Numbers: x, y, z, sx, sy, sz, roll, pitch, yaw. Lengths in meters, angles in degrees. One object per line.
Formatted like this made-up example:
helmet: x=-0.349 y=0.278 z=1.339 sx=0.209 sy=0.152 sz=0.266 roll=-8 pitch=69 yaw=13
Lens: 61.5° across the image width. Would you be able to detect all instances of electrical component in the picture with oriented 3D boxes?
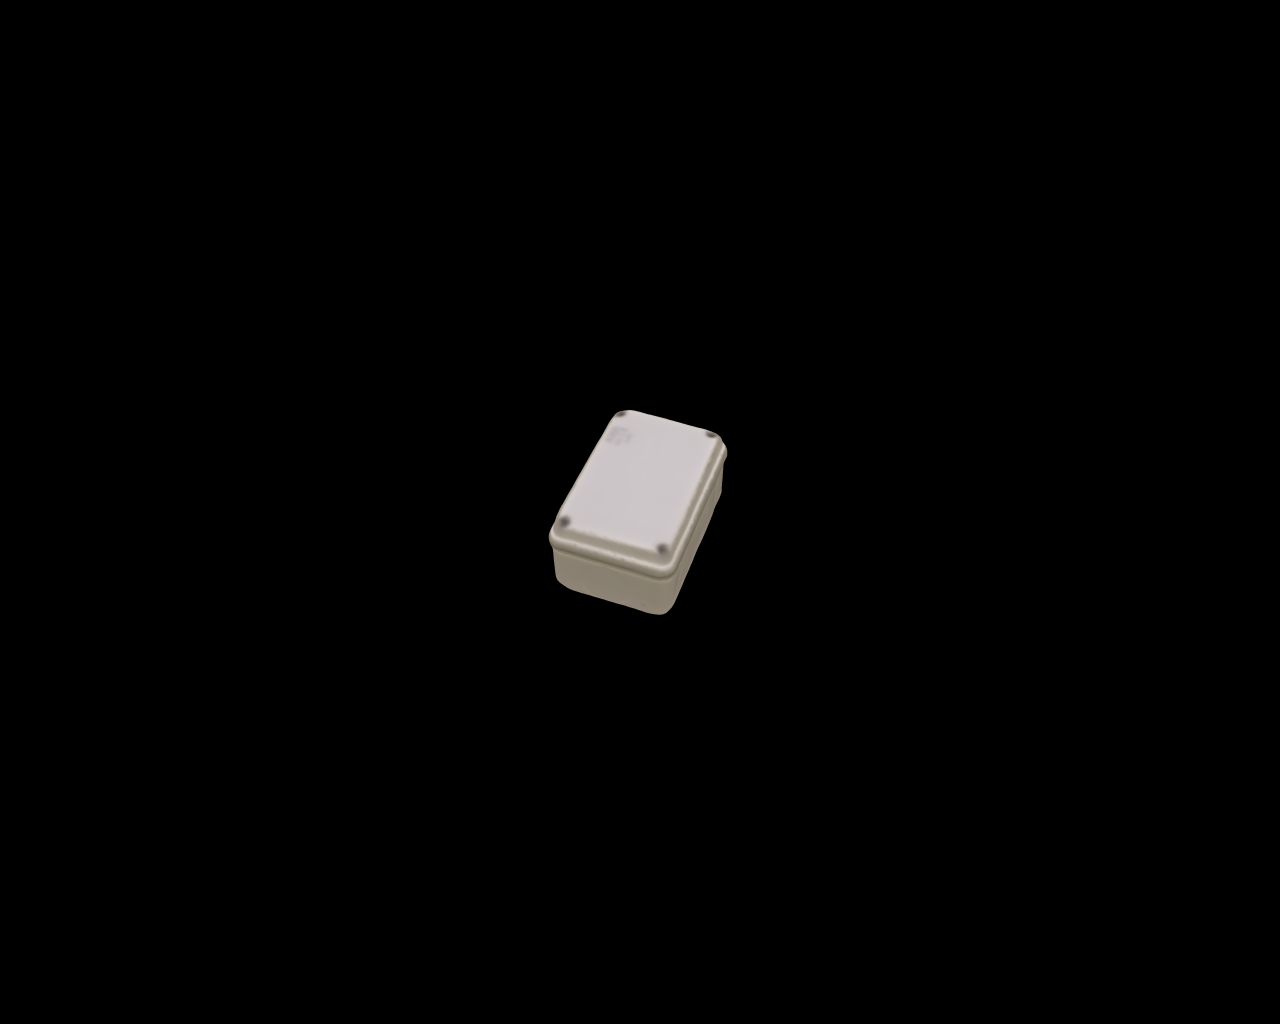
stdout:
electrical component: x=0.001 y=-0.003 z=0.650 sx=0.078 sy=0.113 sz=0.057 roll=16 pitch=-39 yaw=13
